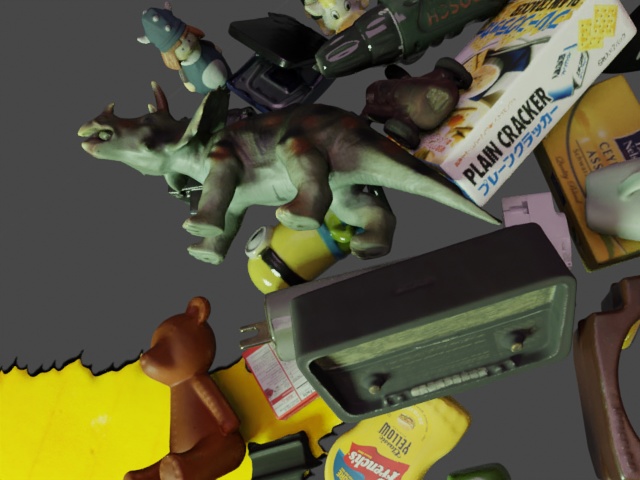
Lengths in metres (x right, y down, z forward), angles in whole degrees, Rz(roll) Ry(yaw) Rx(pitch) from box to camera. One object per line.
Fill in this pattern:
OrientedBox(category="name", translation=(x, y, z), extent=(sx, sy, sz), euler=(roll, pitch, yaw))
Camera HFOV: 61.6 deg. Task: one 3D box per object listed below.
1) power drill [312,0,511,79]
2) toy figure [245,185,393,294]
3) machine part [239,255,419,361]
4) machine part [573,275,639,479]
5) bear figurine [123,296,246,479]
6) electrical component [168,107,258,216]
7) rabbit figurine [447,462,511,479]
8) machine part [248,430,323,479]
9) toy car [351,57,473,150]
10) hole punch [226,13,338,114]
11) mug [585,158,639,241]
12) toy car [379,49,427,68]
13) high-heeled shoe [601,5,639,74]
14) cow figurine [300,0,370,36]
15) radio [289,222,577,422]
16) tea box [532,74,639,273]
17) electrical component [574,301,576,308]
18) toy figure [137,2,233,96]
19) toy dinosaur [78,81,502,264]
OrientedBox(category="power drill", translation=(0.079, -0.295, 0.557), extent=(0.232, 0.086, 0.207), euler=(-17, 92, -3))
OrientedBox(category="toy figure", translation=(-0.002, -0.002, 0.607), extent=(0.180, 0.082, 0.089), euler=(-27, 70, 8))
OrientedBox(category="machine part", translation=(0.032, 0.071, 0.564), extent=(0.243, 0.079, 0.079), euler=(-15, 73, 2))
OrientedBox(category="machine part", translation=(0.330, 0.131, 0.447), extent=(0.201, 0.087, 0.201), euler=(-4, 68, 11))
OrientedBox(category="bear figurine", translation=(-0.157, 0.170, 0.592), extent=(0.120, 0.132, 0.196), euler=(-30, 75, 35))
OrientedBox(category="electrical component", translation=(-0.129, -0.093, 0.682), extent=(0.115, 0.058, 0.134), euler=(-7, 75, 18))
OrientedBox(category="rabbit figurine", translation=(0.207, 0.280, 0.457), extent=(0.170, 0.121, 0.159), euler=(-4, 79, 2))
OrientedBox(category="machine part", translation=(-0.032, 0.281, 0.573), extent=(0.084, 0.039, 0.139), euler=(-16, 71, 8))
OrientedBox(category="toy car", translation=(0.082, -0.148, 0.568), extent=(0.053, 0.202, 0.089), euler=(37, 95, -21))
OrientedBox(category="hole punch", translation=(-0.046, -0.216, 0.673), extent=(0.142, 0.092, 0.116), euler=(36, 46, 24))
OrientedBox(category="mug", translation=(0.276, -0.034, 0.441), extent=(0.107, 0.109, 0.080), euler=(-2, 83, 32))
OrientedBox(category="toy car", translation=(0.140, -0.283, 0.639), extent=(0.202, 0.056, 0.073), euler=(-35, 69, 8))
OrientedBox(category="high-heeled shoe", translation=(0.398, -0.190, 0.507), extent=(0.249, 0.086, 0.145), euler=(-32, 55, -7))
OrientedBox(category="cow figurine", translation=(0.006, -0.299, 0.639), extent=(0.068, 0.098, 0.167), euler=(-39, 44, 11))
OrientedBox(category="radio", translation=(0.100, 0.080, 0.479), extent=(0.230, 0.130, 0.073), euler=(-18, 42, 8))
OrientedBox(category="tea box", translation=(0.283, -0.064, 0.534), extent=(0.098, 0.068, 0.169), euler=(-22, 71, 13))
OrientedBox(category="electrical component", translation=(0.213, 0.083, 0.547), extent=(0.094, 0.021, 0.063), euler=(-10, 75, 15))
OrientedBox(category="toy figure", translation=(-0.161, -0.233, 0.672), extent=(0.058, 0.154, 0.064), euler=(4, 78, 21))
OrientedBox(category="toy dinosaur", translation=(-0.033, -0.081, 0.545), extent=(0.405, 0.131, 0.192), euler=(0, 69, 15))
